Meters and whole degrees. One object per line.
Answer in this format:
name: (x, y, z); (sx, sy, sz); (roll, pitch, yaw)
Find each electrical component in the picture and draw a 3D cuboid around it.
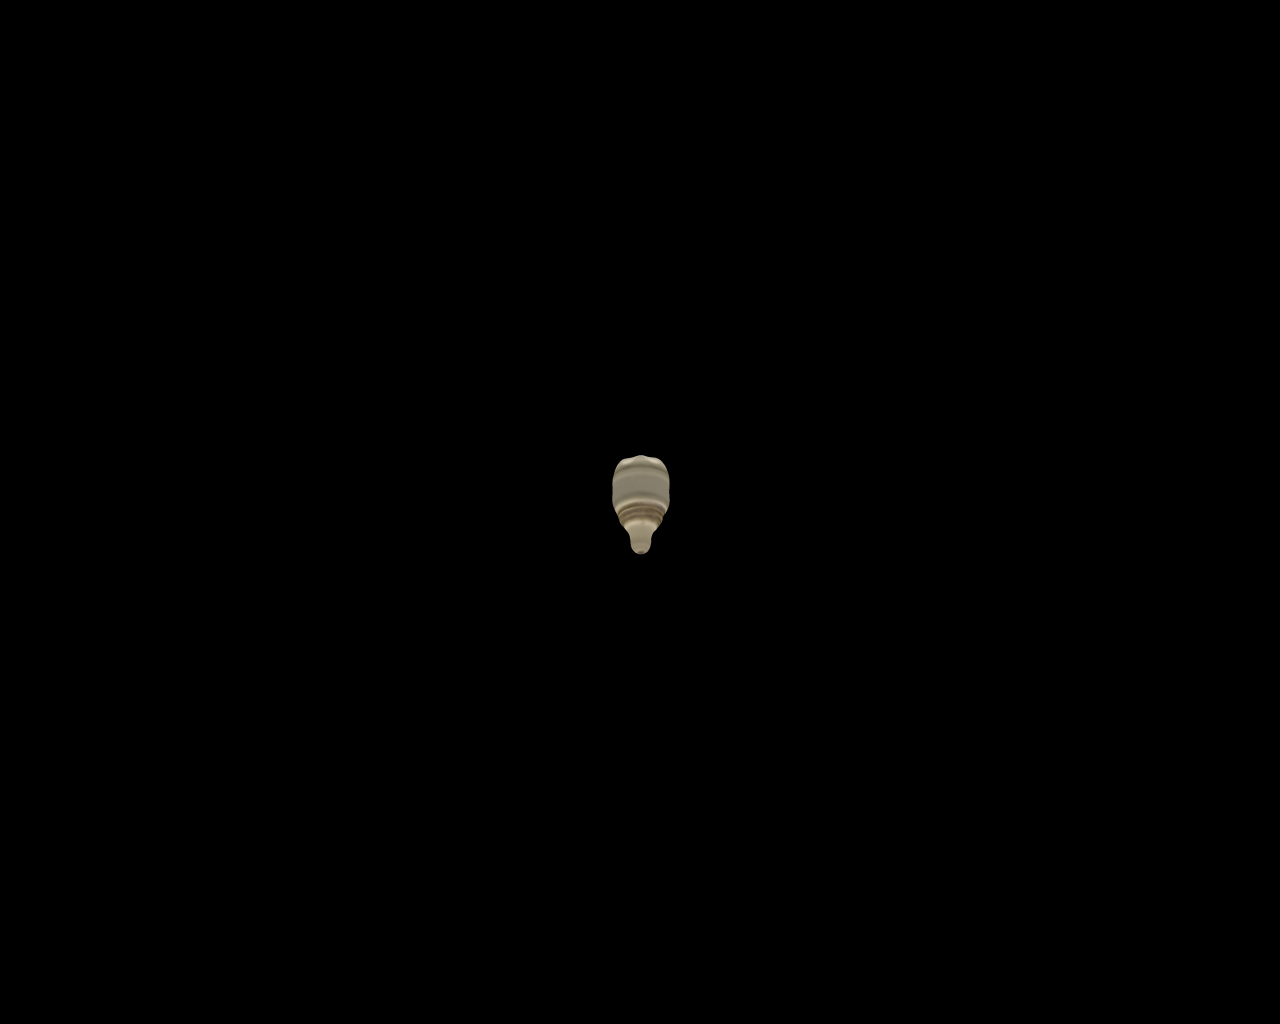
electrical component: (0.001, -0.003, 0.650); (0.035, 0.061, 0.035); (0, -27, 0)
